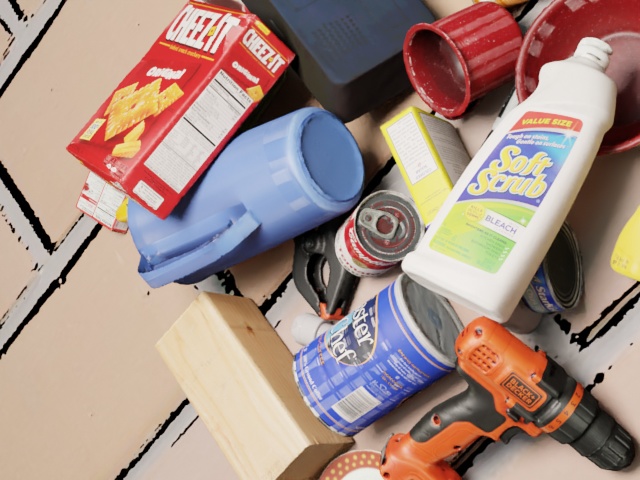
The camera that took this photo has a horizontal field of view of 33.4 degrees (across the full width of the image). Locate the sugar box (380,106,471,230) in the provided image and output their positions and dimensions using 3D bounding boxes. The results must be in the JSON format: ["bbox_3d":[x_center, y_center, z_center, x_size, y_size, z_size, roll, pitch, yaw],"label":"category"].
[{"bbox_3d":[0.126,-0.036,1.007,0.048,0.093,0.176,-31,67,27],"label":"sugar box"}]

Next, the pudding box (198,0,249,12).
[{"bbox_3d":[-0.076,-0.268,1.187,0.090,0.039,0.114,-40,54,-19],"label":"pudding box"}]

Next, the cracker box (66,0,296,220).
[{"bbox_3d":[-0.147,-0.140,1.089,0.213,0.072,0.164,-52,35,-6],"label":"cracker box"}]

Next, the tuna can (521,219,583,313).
[{"bbox_3d":[0.203,0.022,0.950,0.034,0.086,0.086,-9,78,34],"label":"tuna can"}]

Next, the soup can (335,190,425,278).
[{"bbox_3d":[0.056,-0.004,1.035,0.068,0.102,0.068,2,78,-10],"label":"soup can"}]

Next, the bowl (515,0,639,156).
[{"bbox_3d":[0.260,-0.150,0.954,0.162,0.055,0.162,-6,80,34],"label":"bowl"}]

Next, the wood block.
[{"bbox_3d":[-0.070,0.161,1.114,0.090,0.090,0.206,-48,60,18],"label":"wood block"}]

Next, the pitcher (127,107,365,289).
[{"bbox_3d":[-0.079,-0.039,1.082,0.243,0.144,0.149,-21,71,40],"label":"pitcher"}]

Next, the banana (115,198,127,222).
[{"bbox_3d":[-0.179,-0.091,1.228,0.070,0.037,0.198,30,119,10],"label":"banana"}]

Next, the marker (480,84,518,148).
[{"bbox_3d":[0.187,-0.131,1.023,0.020,0.020,0.121,34,102,33],"label":"marker"}]

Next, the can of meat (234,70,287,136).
[{"bbox_3d":[-0.100,-0.180,1.204,0.084,0.057,0.102,46,108,33],"label":"can of meat"}]

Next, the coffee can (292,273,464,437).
[{"bbox_3d":[0.058,0.111,1.026,0.140,0.102,0.103,-38,64,24],"label":"coffee can"}]

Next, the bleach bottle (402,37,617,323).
[{"bbox_3d":[0.172,-0.061,0.908,0.103,0.068,0.251,26,84,26],"label":"bleach bottle"}]

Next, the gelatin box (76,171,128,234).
[{"bbox_3d":[-0.253,-0.062,1.308,0.073,0.030,0.089,29,100,32],"label":"gelatin box"}]

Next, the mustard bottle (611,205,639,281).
[{"bbox_3d":[0.322,-0.048,0.896,0.096,0.058,0.192,23,96,37],"label":"mustard bottle"}]

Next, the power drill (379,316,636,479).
[{"bbox_3d":[0.158,0.180,0.952,0.184,0.057,0.188,40,116,0],"label":"power drill"}]

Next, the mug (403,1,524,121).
[{"bbox_3d":[0.139,-0.165,1.013,0.093,0.081,0.117,41,149,38],"label":"mug"}]

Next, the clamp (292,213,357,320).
[{"bbox_3d":[-0.007,0.001,1.127,0.120,0.039,0.171,-11,75,46],"label":"clamp"}]
